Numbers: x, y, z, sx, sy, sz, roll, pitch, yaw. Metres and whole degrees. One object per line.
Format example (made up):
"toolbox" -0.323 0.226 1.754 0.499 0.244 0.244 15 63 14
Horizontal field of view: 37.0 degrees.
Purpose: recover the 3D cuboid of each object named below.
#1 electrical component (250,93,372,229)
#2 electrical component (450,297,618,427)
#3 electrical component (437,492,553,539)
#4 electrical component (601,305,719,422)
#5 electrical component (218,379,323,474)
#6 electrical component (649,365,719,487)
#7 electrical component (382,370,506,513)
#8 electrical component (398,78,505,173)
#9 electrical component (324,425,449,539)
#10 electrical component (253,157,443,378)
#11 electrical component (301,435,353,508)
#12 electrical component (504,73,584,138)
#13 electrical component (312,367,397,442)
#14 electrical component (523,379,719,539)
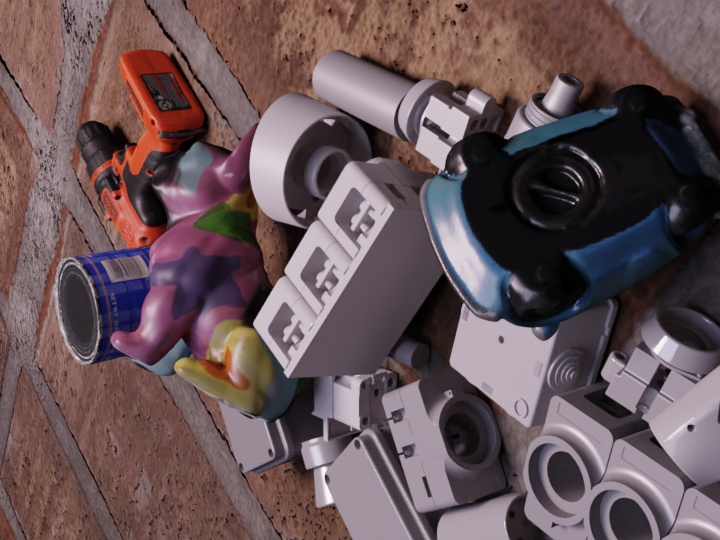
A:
"electrical component" -0.040 -0.081 0.819 0.064 0.099 0.099 25 118 41
"electrical component" 0.107 0.042 0.687 0.100 0.048 0.099 38 125 46
"electrical component" 0.098 0.198 0.743 0.077 0.043 0.079 -29 75 53
"electrical component" 0.174 0.054 0.601 0.066 0.048 0.055 34 127 23
"electrical component" -0.083 0.117 0.957 0.078 0.057 0.113 -34 71 52
"electrical component" 0.206 0.084 0.558 0.077 0.043 0.079 -43 100 16
"electrical component" 0.062 0.121 0.767 0.056 0.050 0.089 -31 74 53
"electrical component" 0.059 -0.098 0.722 0.055 0.048 0.066 39 128 32
"electrical component" 0.029 0.180 0.820 0.113 0.057 0.078 61 140 24
"electrical component" 0.000 0.000 0.761 0.061 0.089 0.150 51 121 34
"electrical component" -0.022 0.165 0.897 0.045 0.045 0.055 -29 74 53
"electrical component" 0.115 -0.088 0.650 0.043 0.043 0.062 50 133 34
"electrical component" -0.004 0.098 0.858 0.064 0.042 0.081 16 112 50
"electrical component" 0.169 0.140 0.617 0.150 0.062 0.089 34 125 44
